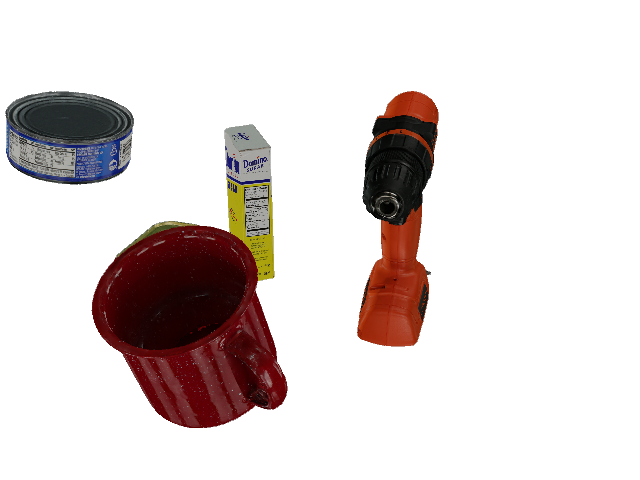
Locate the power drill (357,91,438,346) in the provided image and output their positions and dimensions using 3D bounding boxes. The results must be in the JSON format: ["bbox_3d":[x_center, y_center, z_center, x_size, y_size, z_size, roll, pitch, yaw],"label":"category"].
[{"bbox_3d":[0.063,-0.009,0.873,0.057,0.188,0.184,8,31,9],"label":"power drill"}]

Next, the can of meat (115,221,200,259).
[{"bbox_3d":[-0.152,0.040,1.045,0.057,0.084,0.102,8,27,19],"label":"can of meat"}]

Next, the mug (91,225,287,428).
[{"bbox_3d":[-0.062,0.057,0.599,0.117,0.081,0.093,26,59,33],"label":"mug"}]

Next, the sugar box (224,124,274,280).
[{"bbox_3d":[-0.089,-0.046,1.325,0.048,0.176,0.093,-10,25,-14],"label":"sugar box"}]

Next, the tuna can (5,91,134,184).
[{"bbox_3d":[-0.172,-0.071,0.735,0.086,0.034,0.086,7,28,-4],"label":"tuna can"}]
